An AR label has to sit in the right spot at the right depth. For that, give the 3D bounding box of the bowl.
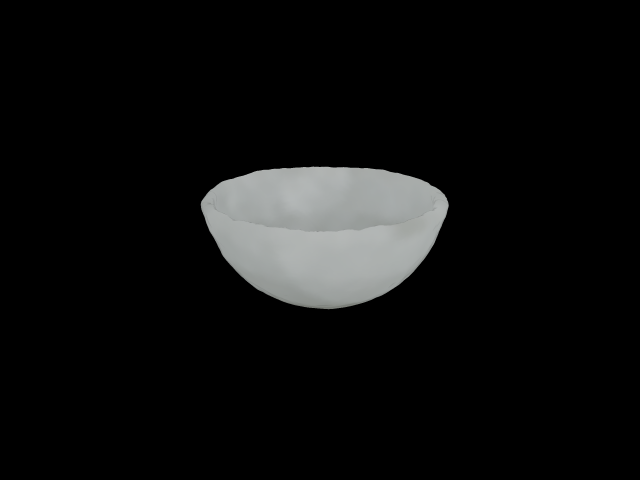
[{"bbox_3d":[0.004,0.001,0.400,0.167,0.075,0.167,0,20,0],"label":"bowl"}]
